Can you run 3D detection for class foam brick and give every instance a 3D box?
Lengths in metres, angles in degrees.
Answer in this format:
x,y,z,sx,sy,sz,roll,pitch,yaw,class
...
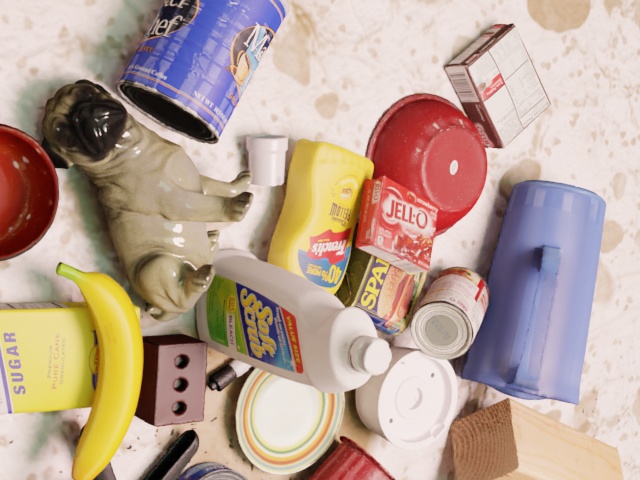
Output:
x,y,z,sx,sy,sz,roll,pitch,yaw,class
-0.141,0.130,0.996,0.052,0.051,0.078,-1,96,-34,foam brick

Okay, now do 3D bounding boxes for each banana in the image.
x,y,z,sx,sy,sz,roll,pitch,yaw,class
-0.186,0.111,0.918,0.069,0.037,0.198,-5,100,-15,banana

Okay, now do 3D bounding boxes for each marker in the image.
x,y,z,sx,sy,sz,roll,pitch,yaw,class
-0.063,0.113,1.067,0.121,0.020,0.020,-35,114,-26,marker

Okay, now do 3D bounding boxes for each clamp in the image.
x,y,z,sx,sy,sz,roll,pitch,yaw,class
-0.173,0.249,0.999,0.120,0.039,0.171,3,99,-29,clamp

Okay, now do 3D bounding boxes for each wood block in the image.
x,y,z,sx,sy,sz,roll,pitch,yaw,class
0.257,0.268,1.241,0.205,0.091,0.090,28,45,-33,wood block

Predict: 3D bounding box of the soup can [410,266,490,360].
x,y,z,sx,sy,sz,roll,pitch,yaw,class
0.140,0.077,1.141,0.102,0.069,0.068,-47,127,-63,soup can

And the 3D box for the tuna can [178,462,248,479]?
x,y,z,sx,sy,sz,roll,pitch,yaw,class
-0.107,0.263,1.047,0.085,0.034,0.086,-5,99,-34,tuna can

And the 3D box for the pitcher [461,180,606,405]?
x,y,z,sx,sy,sz,roll,pitch,yaw,class
0.248,0.059,1.199,0.144,0.149,0.243,16,84,-34,pitcher

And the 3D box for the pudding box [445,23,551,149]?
x,y,z,sx,sy,sz,roll,pitch,yaw,class
0.201,-0.172,1.198,0.090,0.039,0.113,-42,119,-23,pudding box

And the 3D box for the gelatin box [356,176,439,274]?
x,y,z,sx,sy,sz,roll,pitch,yaw,class
0.078,-0.015,1.072,0.089,0.030,0.073,26,66,-40,gelatin box

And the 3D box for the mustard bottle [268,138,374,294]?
x,y,z,sx,sy,sz,roll,pitch,yaw,class
-0.007,0.001,1.065,0.096,0.058,0.191,17,87,-52,mustard bottle

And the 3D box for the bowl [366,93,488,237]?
x,y,z,sx,sy,sz,roll,pitch,yaw,class
0.128,-0.078,1.151,0.161,0.055,0.162,-4,98,-34,bowl

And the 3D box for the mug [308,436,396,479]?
x,y,z,sx,sy,sz,roll,pitch,yaw,class
0.035,0.267,1.097,0.081,0.117,0.093,-45,123,-15,mug

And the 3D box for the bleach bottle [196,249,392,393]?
x,y,z,sx,sy,sz,roll,pitch,yaw,class
-0.024,0.072,0.946,0.067,0.251,0.102,-3,97,-34,bleach bottle

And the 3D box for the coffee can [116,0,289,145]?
x,y,z,sx,sy,sz,roll,pitch,yaw,class
-0.104,-0.171,0.952,0.102,0.103,0.140,34,77,-32,coffee can

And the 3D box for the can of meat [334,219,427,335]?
x,y,z,sx,sy,sz,roll,pitch,yaw,class
0.060,0.041,1.119,0.083,0.058,0.102,27,81,-36,can of meat

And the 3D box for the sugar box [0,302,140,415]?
x,y,z,sx,sy,sz,roll,pitch,yaw,class
-0.247,0.101,0.925,0.175,0.048,0.093,0,97,-35,sugar box
